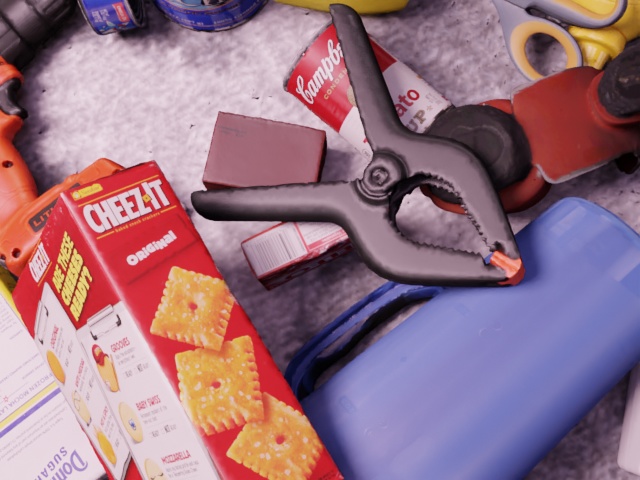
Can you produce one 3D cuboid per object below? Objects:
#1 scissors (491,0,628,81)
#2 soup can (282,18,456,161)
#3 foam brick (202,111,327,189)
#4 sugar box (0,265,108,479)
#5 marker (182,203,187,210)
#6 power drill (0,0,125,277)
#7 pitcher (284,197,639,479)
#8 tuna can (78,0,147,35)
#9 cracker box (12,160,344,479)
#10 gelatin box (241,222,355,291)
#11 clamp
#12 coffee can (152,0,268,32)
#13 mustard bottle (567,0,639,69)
[{"bbox_3d":[0.114,-0.166,0.745,0.202,0.016,0.096,20,110,32],"label":"scissors"},{"bbox_3d":[0.034,-0.098,0.733,0.102,0.068,0.068,41,86,7],"label":"soup can"},{"bbox_3d":[-0.037,-0.052,0.739,0.078,0.051,0.053,12,81,4],"label":"foam brick"},{"bbox_3d":[-0.214,0.103,0.730,0.093,0.048,0.176,-37,85,-2],"label":"sugar box"},{"bbox_3d":[-0.126,0.028,0.748,0.020,0.020,0.121,22,83,6],"label":"marker"},{"bbox_3d":[-0.204,-0.079,0.740,0.184,0.057,0.188,-41,71,-2],"label":"power drill"},{"bbox_3d":[0.099,0.080,0.681,0.242,0.145,0.149,-40,94,-7],"label":"pitcher"},{"bbox_3d":[-0.150,-0.188,0.747,0.034,0.086,0.086,-13,81,3],"label":"tuna can"},{"bbox_3d":[-0.095,0.083,0.644,0.072,0.164,0.214,-25,79,-34],"label":"cracker box"},{"bbox_3d":[-0.005,0.001,0.718,0.089,0.073,0.030,-25,81,-1],"label":"gelatin box"},{"bbox_3d":[0.041,-0.045,0.657,0.210,0.036,0.164,28,87,20],"label":"clamp"},{"bbox_3d":[-0.084,-0.212,0.719,0.103,0.140,0.103,0,82,3],"label":"coffee can"},{"bbox_3d":[0.213,-0.200,0.742,0.096,0.058,0.191,20,84,8],"label":"mustard bottle"}]
